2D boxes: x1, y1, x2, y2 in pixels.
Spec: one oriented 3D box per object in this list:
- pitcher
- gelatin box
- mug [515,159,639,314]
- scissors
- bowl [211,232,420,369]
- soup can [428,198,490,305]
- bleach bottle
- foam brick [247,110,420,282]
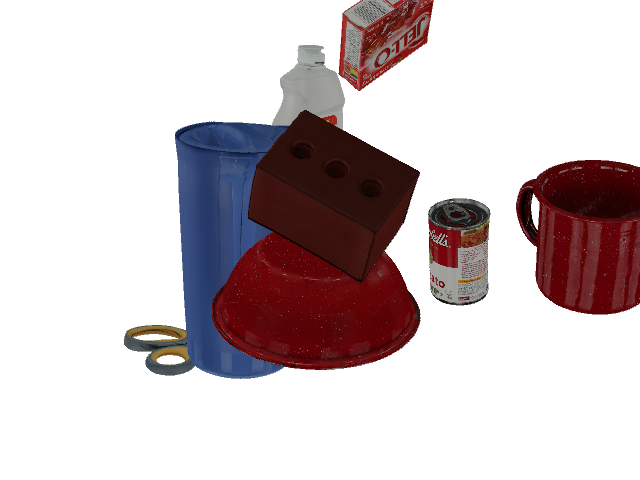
[{"bbox_3d":[-0.078,0.011,1.042,0.148,0.243,0.145,-15,25,-41],"label":"pitcher"},{"bbox_3d":[0.057,-0.179,0.904,0.089,0.030,0.073,-37,-25,-24],"label":"gelatin box"},{"bbox_3d":[0.188,-0.005,0.766,0.093,0.081,0.117,-27,38,-35],"label":"mug"},{"bbox_3d":[-0.116,0.120,1.188,0.201,0.016,0.096,3,26,-16],"label":"scissors"},{"bbox_3d":[-0.002,0.031,0.811,0.162,0.055,0.162,2,27,-1],"label":"bowl"},{"bbox_3d":[0.156,0.013,1.196,0.068,0.102,0.068,-4,30,2],"label":"soup can"},{"bbox_3d":[-0.025,-0.098,1.231,0.102,0.251,0.068,-4,20,-21],"label":"bleach bottle"},{"bbox_3d":[0.007,-0.025,0.593,0.078,0.053,0.051,29,-32,13],"label":"foam brick"}]
